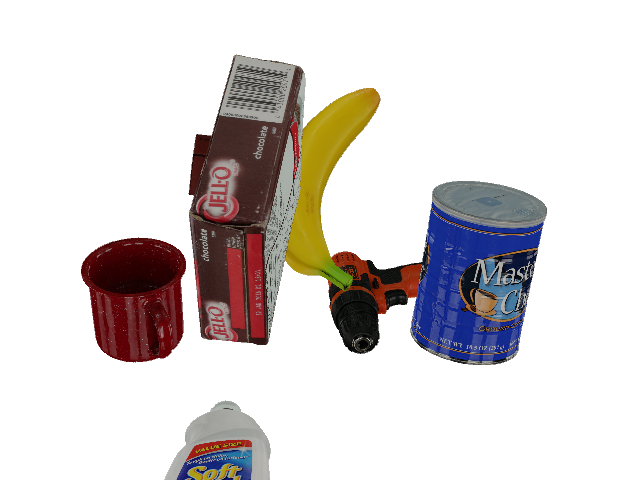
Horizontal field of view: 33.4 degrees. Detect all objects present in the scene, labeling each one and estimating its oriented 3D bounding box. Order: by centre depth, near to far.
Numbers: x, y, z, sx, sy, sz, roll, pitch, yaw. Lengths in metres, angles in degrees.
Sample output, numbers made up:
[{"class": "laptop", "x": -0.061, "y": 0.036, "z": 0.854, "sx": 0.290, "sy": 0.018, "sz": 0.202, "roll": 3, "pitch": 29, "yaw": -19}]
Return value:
[{"class": "pudding box", "x": -0.034, "y": -0.020, "z": 0.520, "sx": 0.039, "sy": 0.113, "sz": 0.090, "roll": 9, "pitch": -41, "yaw": 4}, {"class": "banana", "x": 0.001, "y": -0.045, "z": 0.819, "sx": 0.069, "sy": 0.197, "sz": 0.037, "roll": 12, "pitch": -34, "yaw": -3}, {"class": "bleach bottle", "x": -0.092, "y": 0.212, "z": 0.875, "sx": 0.102, "sy": 0.068, "sz": 0.251, "roll": -1, "pitch": 24, "yaw": -1}, {"class": "mug", "x": -0.160, "y": 0.062, "z": 0.963, "sx": 0.093, "sy": 0.081, "sz": 0.117, "roll": -18, "pitch": 38, "yaw": -27}, {"class": "coffee can", "x": 0.143, "y": 0.028, "z": 0.975, "sx": 0.103, "sy": 0.140, "sz": 0.103, "roll": 6, "pitch": 22, "yaw": -3}, {"class": "foam brick", "x": -0.102, "y": -0.080, "z": 1.169, "sx": 0.078, "sy": 0.051, "sz": 0.053, "roll": 6, "pitch": 29, "yaw": -6}, {"class": "power drill", "x": 0.103, "y": 0.062, "z": 1.192, "sx": 0.187, "sy": 0.057, "sz": 0.184, "roll": -4, "pitch": 28, "yaw": -4}]
